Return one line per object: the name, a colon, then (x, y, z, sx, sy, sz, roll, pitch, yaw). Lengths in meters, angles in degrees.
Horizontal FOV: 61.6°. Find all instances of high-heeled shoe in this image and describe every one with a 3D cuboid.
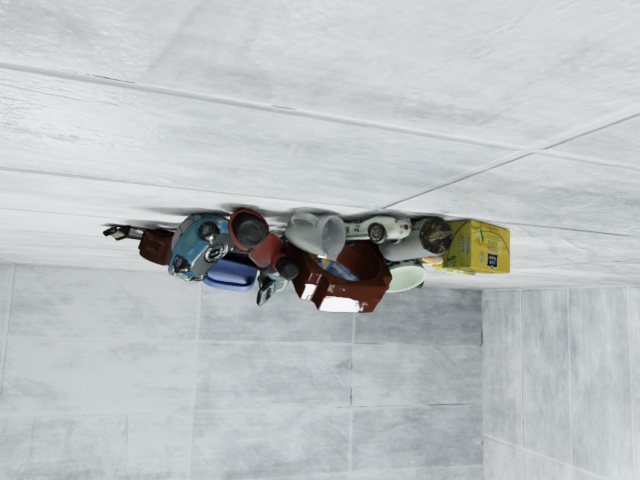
high-heeled shoe: (-0.177, 0.032, 1.222, 0.249, 0.086, 0.145, 28, -150, 34)

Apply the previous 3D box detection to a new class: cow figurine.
cow figurine: (0.282, 0.021, 1.161, 0.068, 0.098, 0.167, 4, 171, 41)

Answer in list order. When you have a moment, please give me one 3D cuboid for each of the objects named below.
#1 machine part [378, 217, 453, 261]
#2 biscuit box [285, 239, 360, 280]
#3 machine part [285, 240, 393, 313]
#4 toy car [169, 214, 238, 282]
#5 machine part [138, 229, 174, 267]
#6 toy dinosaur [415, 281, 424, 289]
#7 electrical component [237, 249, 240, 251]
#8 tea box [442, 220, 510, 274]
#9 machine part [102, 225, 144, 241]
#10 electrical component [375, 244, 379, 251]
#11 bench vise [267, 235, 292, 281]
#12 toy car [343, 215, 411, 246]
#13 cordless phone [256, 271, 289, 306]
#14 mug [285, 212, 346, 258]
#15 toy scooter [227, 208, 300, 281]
machine part: (0.190, 0.000, 1.091, 0.079, 0.079, 0.243, 5, 171, -21)
biscuit box: (0.005, 0.059, 1.271, 0.202, 0.059, 0.063, 42, 159, -20)
machine part: (0.035, 0.060, 1.142, 0.201, 0.087, 0.201, 4, -144, -26)
toy car: (-0.248, 0.003, 1.104, 0.103, 0.161, 0.109, 46, -176, 29)
machine part: (-0.349, 0.021, 1.297, 0.179, 0.056, 0.179, 18, -173, -2)
toy dinosaur: (0.210, 0.070, 1.561, 0.199, 0.105, 0.471, 10, 169, 12)
electrical component: (-0.205, -0.011, 1.178, 0.102, 0.078, 0.045, 7, -164, -1)
tea box: (0.326, 0.018, 1.109, 0.068, 0.098, 0.169, -4, 172, 44)
machine part: (-0.464, -0.013, 1.343, 0.139, 0.039, 0.084, 10, 161, -36)
electrical component: (0.152, 0.036, 1.290, 0.134, 0.058, 0.115, 9, 145, -28)
bench vise: (-0.079, 0.044, 1.396, 0.241, 0.128, 0.223, 22, -165, 34)
toy car: (0.087, -0.018, 1.072, 0.202, 0.056, 0.073, -3, 177, 43)
cordless phone: (-0.141, 0.095, 1.502, 0.089, 0.146, 0.184, 14, -160, 8)
mug: (-0.021, -0.016, 1.042, 0.107, 0.081, 0.109, 6, 157, 39)
toy scooter: (-0.121, 0.002, 1.067, 0.183, 0.075, 0.135, 48, 175, -27)
